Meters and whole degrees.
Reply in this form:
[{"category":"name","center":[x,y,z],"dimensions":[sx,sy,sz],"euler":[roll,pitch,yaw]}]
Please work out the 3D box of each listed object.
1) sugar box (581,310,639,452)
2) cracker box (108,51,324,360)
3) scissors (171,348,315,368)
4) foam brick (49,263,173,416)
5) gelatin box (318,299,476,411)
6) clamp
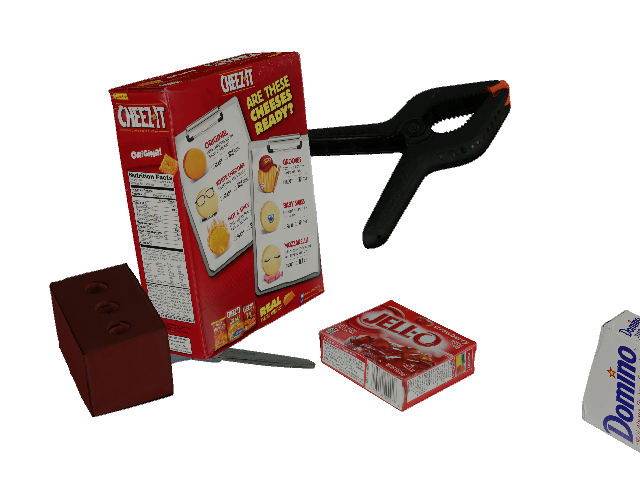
[{"category":"sugar box","center":[0.285,0.133,0.797],"dimensions":[0.176,0.093,0.048],"euler":[27,35,35]},{"category":"cracker box","center":[-0.078,-0.033,0.865],"dimensions":[0.072,0.214,0.163],"euler":[5,20,35]},{"category":"scissors","center":[-0.111,0.094,1.009],"dimensions":[0.201,0.016,0.096],"euler":[-1,32,-10]},{"category":"foam brick","center":[-0.129,0.060,0.655],"dimensions":[0.052,0.051,0.078],"euler":[-15,37,-23]},{"category":"gelatin box","center":[0.054,0.079,0.761],"dimensions":[0.073,0.030,0.089],"euler":[-20,32,-35]},{"category":"clamp","center":[0.087,-0.081,0.964],"dimensions":[0.210,0.165,0.036],"euler":[-24,-42,-6]}]
